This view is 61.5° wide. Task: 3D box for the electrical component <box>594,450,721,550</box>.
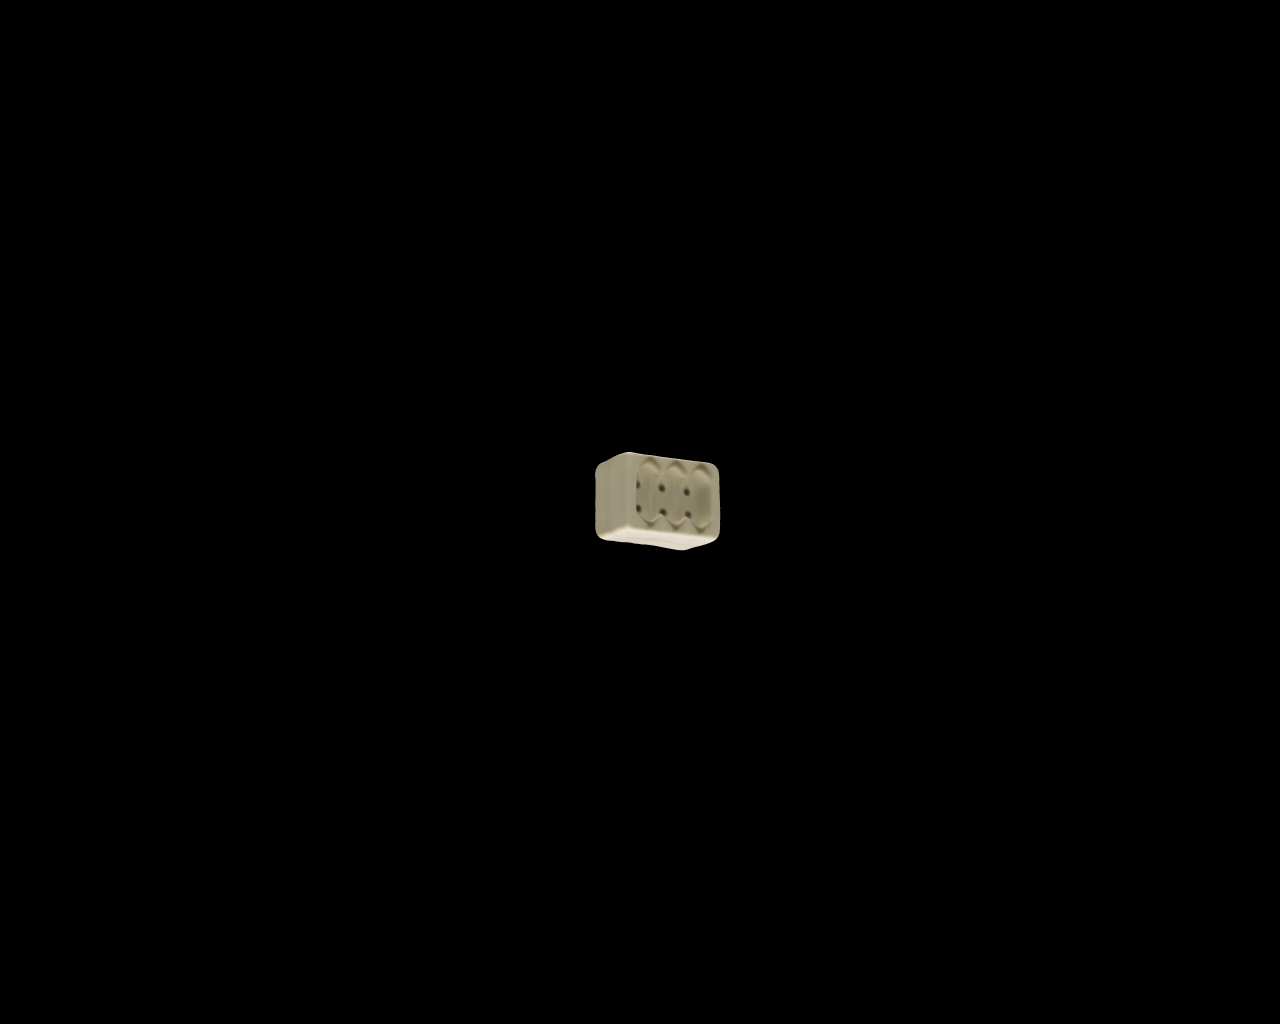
[{"bbox_3d":[0.001,-0.003,0.650,0.066,0.047,0.076,7,-14,-30],"label":"electrical component"}]
